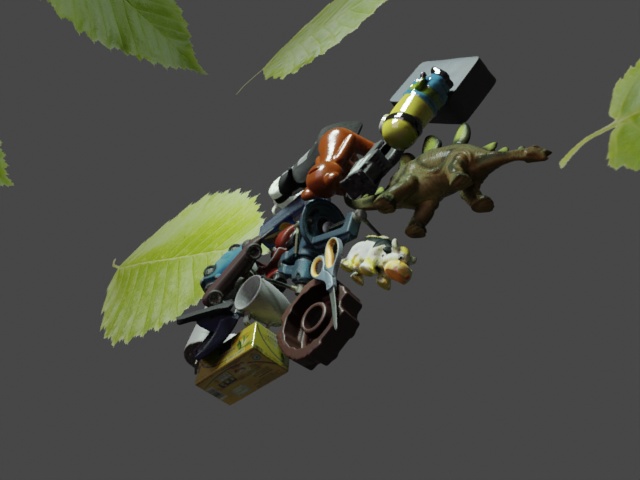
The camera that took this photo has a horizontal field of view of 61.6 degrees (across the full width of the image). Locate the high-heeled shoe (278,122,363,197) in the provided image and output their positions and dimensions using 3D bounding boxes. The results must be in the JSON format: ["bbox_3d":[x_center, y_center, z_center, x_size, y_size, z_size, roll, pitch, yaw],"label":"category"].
[{"bbox_3d":[0.003,-0.193,1.328,0.249,0.086,0.145,-32,-15,-10],"label":"high-heeled shoe"}]

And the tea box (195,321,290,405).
[{"bbox_3d":[-0.149,0.241,1.039,0.170,0.098,0.068,-34,30,25],"label":"tea box"}]

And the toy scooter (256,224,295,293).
[{"bbox_3d":[-0.093,0.042,1.245,0.135,0.075,0.184,3,61,60],"label":"toy scooter"}]

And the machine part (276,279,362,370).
[{"bbox_3d":[-0.002,0.149,0.981,0.179,0.056,0.179,-36,30,25],"label":"machine part"}]

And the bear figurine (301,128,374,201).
[{"bbox_3d":[0.042,-0.148,1.147,0.120,0.132,0.196,-35,33,38],"label":"bear figurine"}]

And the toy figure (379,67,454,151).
[{"bbox_3d":[0.189,-0.256,1.047,0.180,0.082,0.089,-48,8,-4],"label":"toy figure"}]

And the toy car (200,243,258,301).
[{"bbox_3d":[-0.210,0.090,1.343,0.103,0.109,0.161,24,61,39],"label":"toy car"}]

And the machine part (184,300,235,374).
[{"bbox_3d":[-0.249,0.210,1.220,0.079,0.079,0.243,-38,16,21],"label":"machine part"}]

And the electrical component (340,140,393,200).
[{"bbox_3d":[0.097,-0.138,1.035,0.075,0.047,0.119,-26,20,50],"label":"electrical component"}]

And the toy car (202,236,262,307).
[{"bbox_3d":[-0.197,0.075,1.243,0.202,0.053,0.089,-49,13,-6],"label":"toy car"}]

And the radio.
[{"bbox_3d":[0.266,-0.328,1.185,0.131,0.073,0.230,-51,28,-5],"label":"radio"}]

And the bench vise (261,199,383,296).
[{"bbox_3d":[0.006,0.002,1.099,0.241,0.128,0.223,-23,39,49],"label":"bench vise"}]

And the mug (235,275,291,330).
[{"bbox_3d":[-0.111,0.141,1.101,0.081,0.107,0.109,-31,36,35],"label":"mug"}]

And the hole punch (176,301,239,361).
[{"bbox_3d":[-0.213,0.174,1.051,0.116,0.092,0.142,-20,-3,-15],"label":"hole punch"}]

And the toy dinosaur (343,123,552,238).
[{"bbox_3d":[0.188,-0.103,0.982,0.472,0.105,0.198,-14,33,43],"label":"toy dinosaur"}]

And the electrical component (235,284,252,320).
[{"bbox_3d":[-0.168,0.139,1.240,0.078,0.045,0.102,109,170,-45],"label":"electrical component"}]

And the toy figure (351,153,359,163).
[{"bbox_3d":[0.068,-0.205,1.341,0.064,0.057,0.154,-42,31,32],"label":"toy figure"}]

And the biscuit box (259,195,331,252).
[{"bbox_3d":[-0.064,-0.052,1.336,0.203,0.059,0.063,-36,27,25],"label":"biscuit box"}]

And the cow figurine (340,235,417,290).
[{"bbox_3d":[0.115,0.033,0.948,0.098,0.068,0.167,-54,26,-19],"label":"cow figurine"}]
